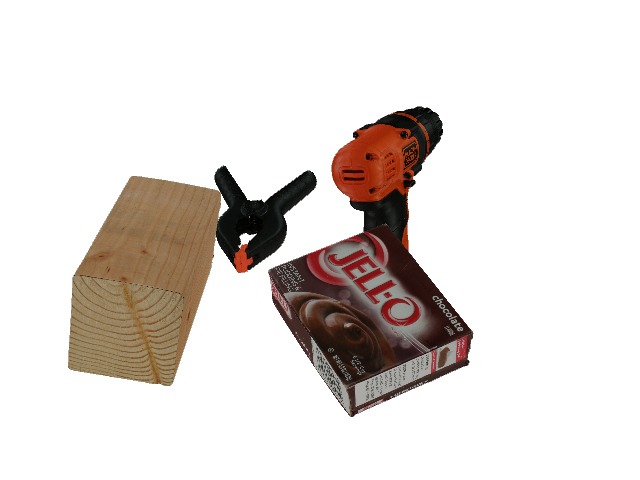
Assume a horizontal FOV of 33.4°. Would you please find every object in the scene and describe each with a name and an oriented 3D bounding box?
[{"bbox_3d":[-0.064,-0.030,1.206,0.120,0.039,0.171,-7,42,4],"label":"clamp"},{"bbox_3d":[0.030,0.048,0.685,0.090,0.039,0.114,-22,50,-16],"label":"pudding box"},{"bbox_3d":[0.067,-0.014,0.911,0.057,0.188,0.184,0,18,26],"label":"power drill"},{"bbox_3d":[-0.150,0.028,0.941,0.090,0.091,0.206,10,26,-1],"label":"wood block"}]
